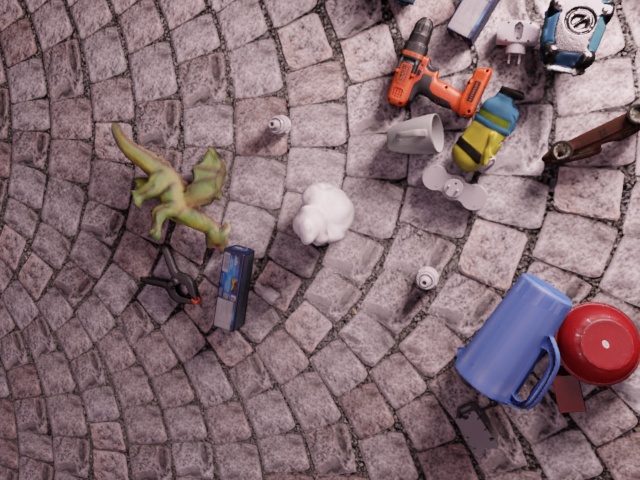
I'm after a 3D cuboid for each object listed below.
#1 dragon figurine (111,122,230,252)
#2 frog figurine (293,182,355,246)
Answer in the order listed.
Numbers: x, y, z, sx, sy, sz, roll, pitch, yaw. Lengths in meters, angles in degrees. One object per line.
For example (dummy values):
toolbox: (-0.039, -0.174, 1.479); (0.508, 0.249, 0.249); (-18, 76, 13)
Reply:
dragon figurine: (-0.343, -0.147, 1.271); (0.242, 0.122, 0.410); (-24, 90, 3)
frog figurine: (0.003, -0.056, 1.110); (0.122, 0.160, 0.137); (-20, 91, 19)
